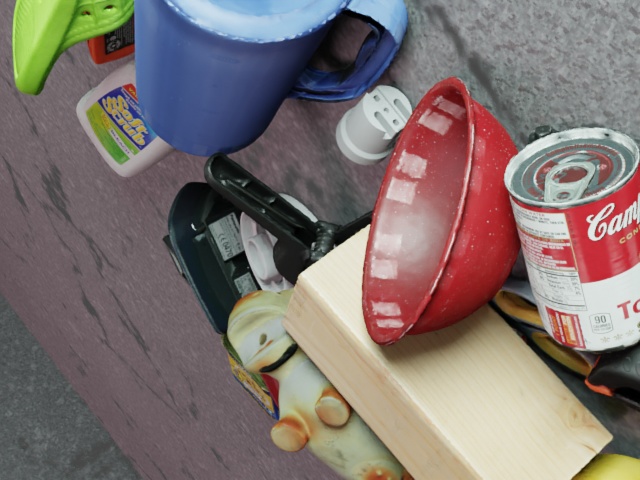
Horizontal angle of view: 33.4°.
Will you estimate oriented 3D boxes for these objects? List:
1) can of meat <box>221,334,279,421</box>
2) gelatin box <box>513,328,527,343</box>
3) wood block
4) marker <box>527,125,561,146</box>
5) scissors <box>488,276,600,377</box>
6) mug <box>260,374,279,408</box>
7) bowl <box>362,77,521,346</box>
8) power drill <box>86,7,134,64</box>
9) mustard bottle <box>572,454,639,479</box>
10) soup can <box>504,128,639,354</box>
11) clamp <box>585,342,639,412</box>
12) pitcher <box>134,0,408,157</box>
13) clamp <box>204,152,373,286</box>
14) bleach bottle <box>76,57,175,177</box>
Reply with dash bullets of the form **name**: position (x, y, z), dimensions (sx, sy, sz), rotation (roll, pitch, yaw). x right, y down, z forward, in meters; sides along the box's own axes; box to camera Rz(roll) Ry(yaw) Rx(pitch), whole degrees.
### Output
- **can of meat**: position (-0.060, 0.144, 1.189), dimensions (0.102, 0.057, 0.084), rotation (43, 158, 28)
- **gelatin box**: position (0.116, 0.086, 0.786), dimensions (0.089, 0.030, 0.073), rotation (26, 145, 46)
- **wood block**: position (0.078, 0.092, 0.713), dimensions (0.206, 0.090, 0.090), rotation (48, 154, 15)
- **marker**: position (0.135, -0.015, 0.620), dimensions (0.020, 0.020, 0.121), rotation (33, 149, 43)
- **scissors**: position (0.128, 0.052, 0.730), dimensions (0.096, 0.016, 0.202), rotation (44, 171, -10)
- **mug**: position (-0.026, 0.115, 1.033), dimensions (0.117, 0.093, 0.081), rotation (20, 146, 38)
- **bowl**: position (0.078, -0.011, 0.627), dimensions (0.055, 0.162, 0.162), rotation (14, 162, -13)
- **power drill**: position (-0.212, -0.258, 0.909), dimensions (0.188, 0.057, 0.184), rotation (56, 159, 22)
- **mustard bottle**: position (0.234, 0.178, 0.642), dimensions (0.096, 0.058, 0.192), rotation (60, 158, -3)
- **soup can**: position (0.142, 0.001, 0.565), dimensions (0.069, 0.068, 0.102), rotation (26, 145, 50)
- **clamp**: position (0.214, 0.091, 0.575), dimensions (0.120, 0.039, 0.172), rotation (43, 170, -13)
- **pitcher**: position (-0.052, -0.138, 0.704), dimensions (0.149, 0.144, 0.243), rotation (65, 163, 9)
- **clamp**: position (-0.005, 0.001, 0.836), dimensions (0.164, 0.036, 0.210), rotation (16, 154, 8)
- **bleach bottle**: position (-0.157, -0.133, 0.990), dimensions (0.102, 0.068, 0.251), rotation (58, 155, -4)
